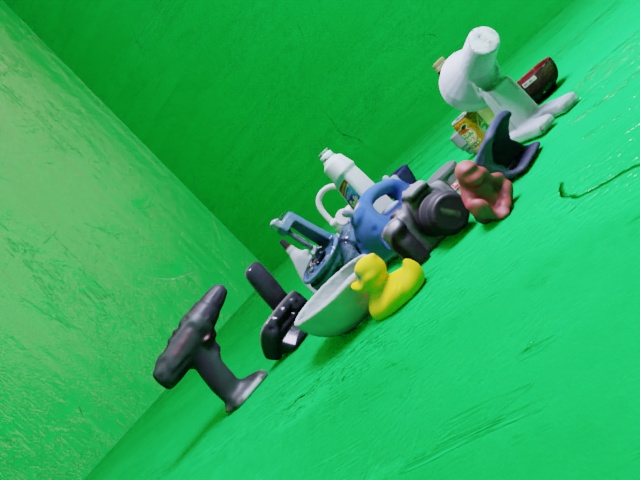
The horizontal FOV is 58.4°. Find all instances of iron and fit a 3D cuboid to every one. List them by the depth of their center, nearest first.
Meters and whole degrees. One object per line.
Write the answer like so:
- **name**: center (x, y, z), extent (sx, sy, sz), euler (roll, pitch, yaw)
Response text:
- **iron**: center (0.142, -0.061, 1.132), extent (0.118, 0.141, 0.259), euler (-40, 6, 45)

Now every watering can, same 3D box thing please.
- **watering can**: center (0.073, -0.059, 1.418), extent (0.101, 0.194, 0.172), euler (-45, 4, -11)

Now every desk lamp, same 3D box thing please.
- **desk lamp**: center (0.330, -0.286, 1.058), extent (0.118, 0.213, 0.203), euler (-44, 4, -5)

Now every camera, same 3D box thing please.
- **camera**: center (0.170, -0.037, 0.911), extent (0.143, 0.101, 0.137), euler (-44, 4, -3)

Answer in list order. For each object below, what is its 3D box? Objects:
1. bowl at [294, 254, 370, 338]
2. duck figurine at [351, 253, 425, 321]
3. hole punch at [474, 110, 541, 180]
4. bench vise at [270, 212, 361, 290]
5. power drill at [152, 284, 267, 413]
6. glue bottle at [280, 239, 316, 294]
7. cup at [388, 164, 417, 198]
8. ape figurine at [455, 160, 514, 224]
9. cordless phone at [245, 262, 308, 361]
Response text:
- **bowl**: center (0.040, 0.105, 0.938), extent (0.167, 0.075, 0.167), euler (-44, 4, 5)
- **duck figurine**: center (0.092, 0.056, 0.836), extent (0.104, 0.086, 0.077), euler (-42, 5, 23)
- **hole punch**: center (0.280, -0.138, 0.919), extent (0.101, 0.091, 0.109), euler (-39, 6, 48)
- **bench vise**: center (0.004, 0.011, 1.214), extent (0.121, 0.220, 0.208), euler (-41, 5, 36)
- **power drill**: center (-0.212, 0.233, 1.164), extent (0.230, 0.208, 0.075), euler (-46, 5, -28)
- **glue bottle**: center (-0.037, 0.060, 1.443), extent (0.078, 0.173, 0.037), euler (-44, 5, 2)
- **cup**: center (0.205, -0.121, 1.454), extent (0.117, 0.095, 0.092), euler (-42, 5, 31)
- **ape figurine**: center (0.223, -0.072, 0.798), extent (0.078, 0.092, 0.076), euler (-45, 4, -9)
- **cordless phone**: center (-0.107, 0.144, 1.198), extent (0.094, 0.185, 0.148), euler (-40, 6, 39)
